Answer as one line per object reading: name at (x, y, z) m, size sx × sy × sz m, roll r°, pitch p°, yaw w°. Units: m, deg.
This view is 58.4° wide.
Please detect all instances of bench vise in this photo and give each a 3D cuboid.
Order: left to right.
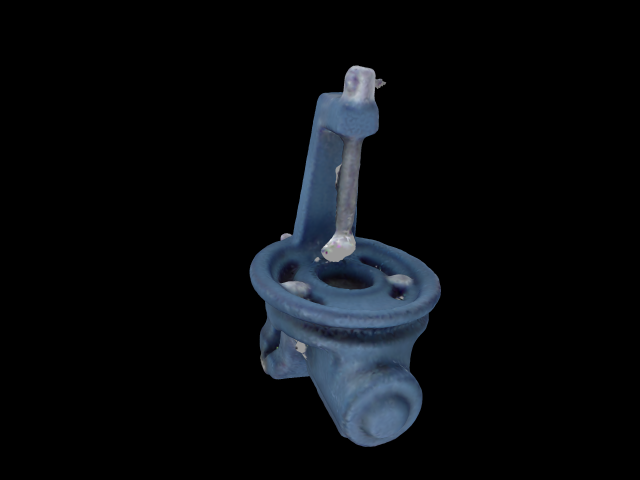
bench vise at (-0.006, 0.002, 0.393) m, size 0.122 × 0.220 × 0.206 m, roll -5°, pitch 9°, yaw -37°
